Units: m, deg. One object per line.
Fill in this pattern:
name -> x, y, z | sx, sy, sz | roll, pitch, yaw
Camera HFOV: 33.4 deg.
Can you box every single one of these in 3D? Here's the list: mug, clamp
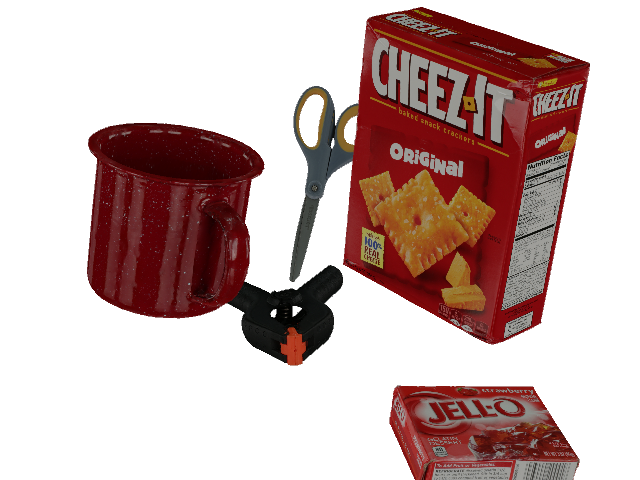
mug -> -0.074, -0.006, 0.569 | 0.093, 0.081, 0.117 | -9, 29, -40
clamp -> -0.041, 0.061, 0.941 | 0.120, 0.039, 0.171 | -7, 17, 4

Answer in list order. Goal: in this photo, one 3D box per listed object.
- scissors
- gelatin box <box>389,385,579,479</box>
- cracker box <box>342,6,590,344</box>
scissors -> 0.013, -0.059, 1.079 | 0.096, 0.202, 0.016 | -2, -11, -1
gelatin box -> 0.090, 0.112, 0.604 | 0.089, 0.030, 0.073 | 3, 25, -12
cracker box -> 0.101, -0.050, 0.811 | 0.071, 0.214, 0.164 | -20, 36, -38
